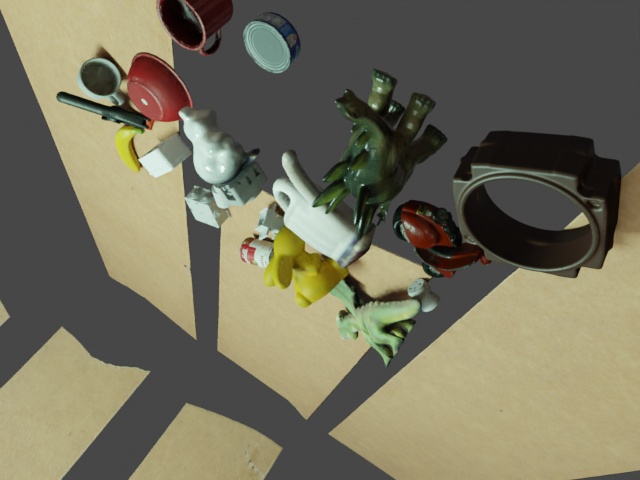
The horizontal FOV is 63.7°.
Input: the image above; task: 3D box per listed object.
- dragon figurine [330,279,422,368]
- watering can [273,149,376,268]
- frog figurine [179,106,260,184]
[{"bbox_3d":[0.103,0.157,1.189,0.245,0.124,0.401,36,151,18],"label":"dragon figurine"},{"bbox_3d":[0.003,-0.048,0.963,0.225,0.105,0.344,36,169,3],"label":"watering can"},{"bbox_3d":[-0.221,-0.190,1.022,0.157,0.123,0.138,40,171,-28],"label":"frog figurine"}]
